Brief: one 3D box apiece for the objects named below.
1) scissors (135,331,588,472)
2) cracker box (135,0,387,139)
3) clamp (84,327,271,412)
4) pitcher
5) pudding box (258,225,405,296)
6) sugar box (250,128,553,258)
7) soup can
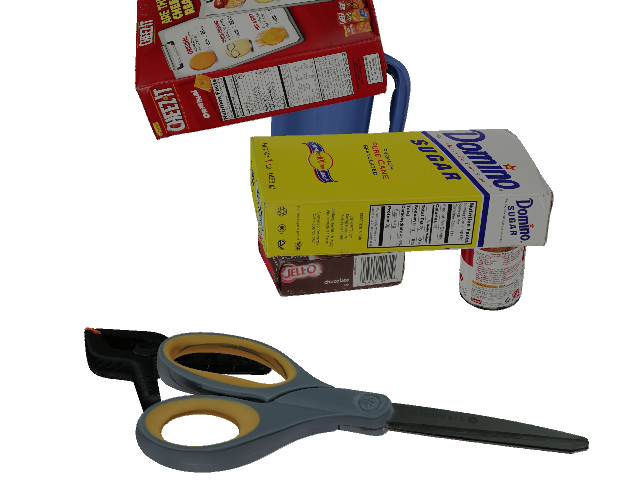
[{"bbox_3d":[0.007,0.085,0.468,0.202,0.016,0.096,15,34,22],"label":"scissors"},{"bbox_3d":[-0.055,-0.184,0.970,0.214,0.164,0.072,-11,-44,4],"label":"cracker box"},{"bbox_3d":[-0.177,0.128,1.091,0.210,0.036,0.164,10,17,32],"label":"clamp"},{"bbox_3d":[0.009,-0.129,1.312,0.144,0.243,0.149,-9,27,-29],"label":"pitcher"},{"bbox_3d":[0.008,0.010,0.939,0.113,0.039,0.090,-3,26,-15],"label":"pudding box"},{"bbox_3d":[0.047,-0.033,0.672,0.176,0.048,0.093,-5,32,-7],"label":"sugar box"},{"bbox_3d":[0.179,0.013,1.104,0.068,0.102,0.068,-2,35,1],"label":"soup can"}]
